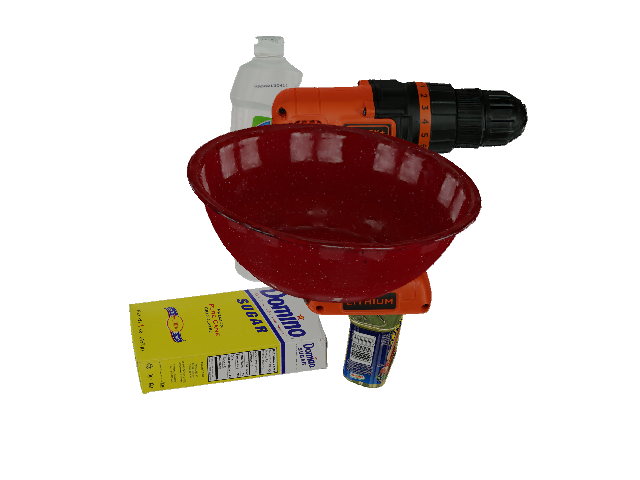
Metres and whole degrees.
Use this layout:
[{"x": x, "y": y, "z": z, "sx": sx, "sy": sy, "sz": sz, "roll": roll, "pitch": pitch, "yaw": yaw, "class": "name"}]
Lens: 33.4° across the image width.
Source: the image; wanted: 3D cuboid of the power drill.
[{"x": 0.054, "y": -0.032, "z": 0.803, "sx": 0.184, "sy": 0.188, "sz": 0.057, "roll": 0, "pitch": 33, "yaw": -3, "class": "power drill"}]

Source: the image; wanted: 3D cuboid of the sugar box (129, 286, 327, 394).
[{"x": -0.088, "y": 0.090, "z": 1.010, "sx": 0.176, "sy": 0.048, "sz": 0.093, "roll": -9, "pitch": 35, "yaw": -10, "class": "sugar box"}]

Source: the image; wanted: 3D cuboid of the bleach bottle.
[{"x": -0.044, "y": -0.087, "z": 1.121, "sx": 0.102, "sy": 0.251, "sz": 0.068, "roll": -6, "pitch": 16, "yaw": -22, "class": "bleach bottle"}]

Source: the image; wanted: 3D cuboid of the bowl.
[{"x": 0.005, "y": -0.011, "z": 0.595, "sx": 0.162, "sy": 0.055, "sz": 0.162, "roll": 6, "pitch": 27, "yaw": -3, "class": "bowl"}]

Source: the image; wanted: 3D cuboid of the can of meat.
[{"x": 0.064, "y": 0.113, "z": 1.259, "sx": 0.057, "sy": 0.084, "sz": 0.102, "roll": 14, "pitch": 26, "yaw": 11, "class": "can of meat"}]
